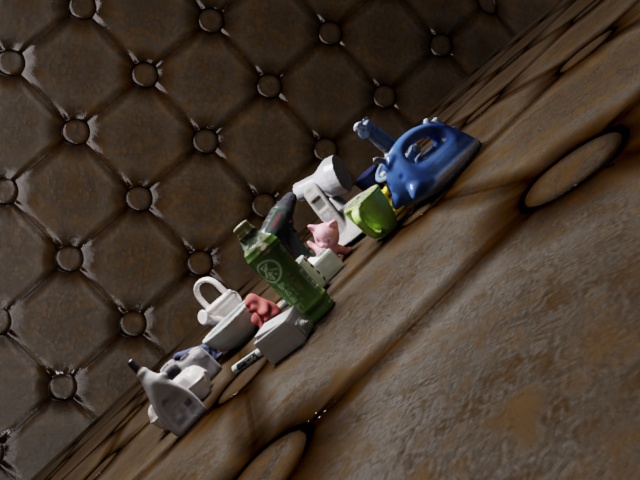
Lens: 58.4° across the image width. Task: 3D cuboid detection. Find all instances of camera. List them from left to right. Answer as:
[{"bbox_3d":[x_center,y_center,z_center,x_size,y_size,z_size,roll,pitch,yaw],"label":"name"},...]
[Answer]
[{"bbox_3d":[-0.329,0.325,1.399,0.143,0.101,0.136,-44,6,-16],"label":"camera"}]

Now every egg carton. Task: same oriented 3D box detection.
[{"bbox_3d":[-0.307,0.344,1.258,0.150,0.069,0.107,-43,6,-7],"label":"egg carton"}]

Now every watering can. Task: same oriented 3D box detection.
[{"bbox_3d":[-0.280,0.188,1.620,0.101,0.194,0.173,-42,6,7],"label":"watering can"}]

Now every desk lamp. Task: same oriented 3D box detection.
[{"bbox_3d":[0.032,-0.124,1.741,0.203,0.213,0.118,-39,7,27],"label":"desk lamp"}]

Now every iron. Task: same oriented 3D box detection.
[{"bbox_3d":[0.227,-0.184,1.211,0.259,0.141,0.118,-45,6,-26],"label":"iron"}]

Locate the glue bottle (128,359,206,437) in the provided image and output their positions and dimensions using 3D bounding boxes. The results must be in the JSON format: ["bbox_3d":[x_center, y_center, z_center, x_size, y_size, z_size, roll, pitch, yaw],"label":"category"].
[{"bbox_3d":[-0.303,0.291,1.095,0.078,0.173,0.037,-46,7,-29],"label":"glue bottle"}]

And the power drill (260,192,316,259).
[{"bbox_3d":[-0.076,-0.011,1.648,0.075,0.208,0.230,-37,8,43],"label":"power drill"}]

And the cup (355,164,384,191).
[{"bbox_3d":[0.174,-0.179,1.786,0.091,0.095,0.118,-38,7,38],"label":"cup"}]

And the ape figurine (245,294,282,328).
[{"bbox_3d":[-0.142,0.166,1.353,0.076,0.092,0.077,-44,6,-15],"label":"ape figurine"}]

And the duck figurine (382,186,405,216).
[{"bbox_3d":[0.135,-0.078,1.330,0.104,0.086,0.077,-43,6,-7],"label":"duck figurine"}]

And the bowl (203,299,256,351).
[{"bbox_3d":[-0.216,0.230,1.474,0.167,0.075,0.167,-42,6,5],"label":"bowl"}]

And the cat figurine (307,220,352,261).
[{"bbox_3d":[0.013,0.005,1.381,0.067,0.118,0.127,-46,7,-33],"label":"cat figurine"}]

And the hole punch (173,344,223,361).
[{"bbox_3d":[-0.334,0.315,1.557,0.101,0.091,0.108,-46,7,-33],"label":"hole punch"}]

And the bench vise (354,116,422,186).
[{"bbox_3d":[0.169,-0.207,1.385,0.121,0.220,0.207,-40,6,18],"label":"bench vise"}]

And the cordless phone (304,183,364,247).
[{"bbox_3d":[0.052,-0.085,1.440,0.147,0.185,0.094,-39,7,29],"label":"cordless phone"}]
